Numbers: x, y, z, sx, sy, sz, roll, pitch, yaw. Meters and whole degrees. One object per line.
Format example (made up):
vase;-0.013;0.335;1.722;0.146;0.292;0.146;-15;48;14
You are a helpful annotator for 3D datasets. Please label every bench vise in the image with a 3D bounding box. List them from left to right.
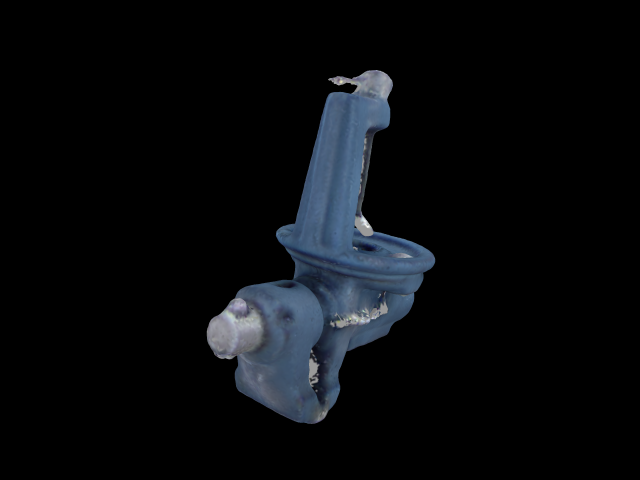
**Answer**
bench vise;0.015;0.003;0.396;0.121;0.220;0.208;8;25;17
